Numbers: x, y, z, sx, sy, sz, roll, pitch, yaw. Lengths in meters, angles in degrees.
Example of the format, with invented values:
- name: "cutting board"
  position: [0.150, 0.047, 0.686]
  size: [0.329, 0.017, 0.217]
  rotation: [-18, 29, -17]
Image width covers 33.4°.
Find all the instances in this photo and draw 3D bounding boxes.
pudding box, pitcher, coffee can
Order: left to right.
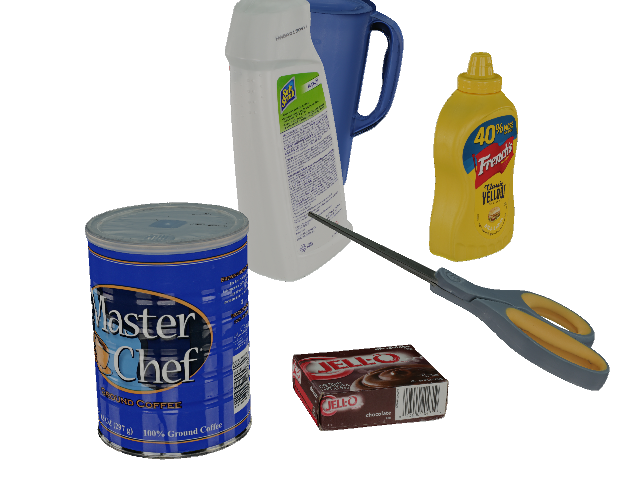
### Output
- name: "coffee can"
  position: [-0.096, 0.055, 0.691]
  size: [0.103, 0.140, 0.103]
  rotation: [0, 16, 0]
- name: "pitcher"
  position: [0.001, -0.181, 1.318]
  size: [0.144, 0.243, 0.149]
  rotation: [-9, 29, -28]
- name: "pudding box"
  position: [0.040, 0.123, 0.904]
  size: [0.113, 0.039, 0.090]
  rotation: [-1, 16, -16]

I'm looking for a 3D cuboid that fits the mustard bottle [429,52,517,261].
- name: "mustard bottle"
  position: [0.147, -0.082, 1.010]
  size: [0.096, 0.192, 0.058]
  rotation: [-17, 26, -37]

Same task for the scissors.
- name: "scissors"
  position: [0.093, 0.028, 0.667]
  size: [0.202, 0.016, 0.096]
  rotation: [33, 22, 18]

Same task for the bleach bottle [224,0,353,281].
- name: "bleach bottle"
  position: [-0.027, -0.097, 0.843]
  size: [0.068, 0.251, 0.102]
  rotation: [16, 36, 31]
